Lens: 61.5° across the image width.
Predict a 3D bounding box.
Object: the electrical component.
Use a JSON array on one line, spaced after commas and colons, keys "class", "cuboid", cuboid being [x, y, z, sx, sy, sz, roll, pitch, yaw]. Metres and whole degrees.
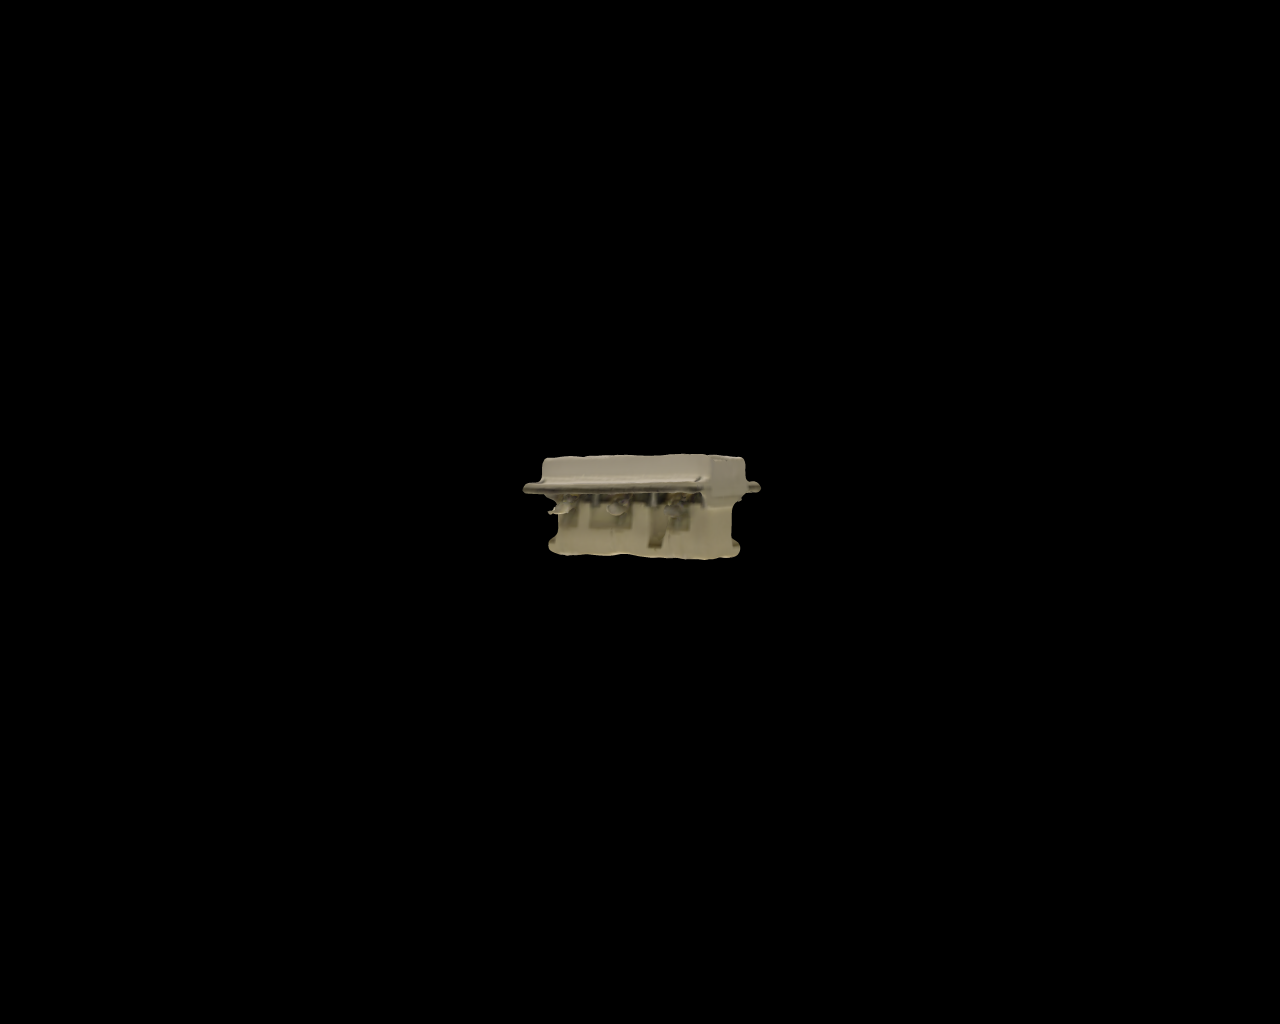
[{"class": "electrical component", "cuboid": [0.001, -0.003, 0.650, 0.121, 0.063, 0.079, 1, 3, 34]}]
